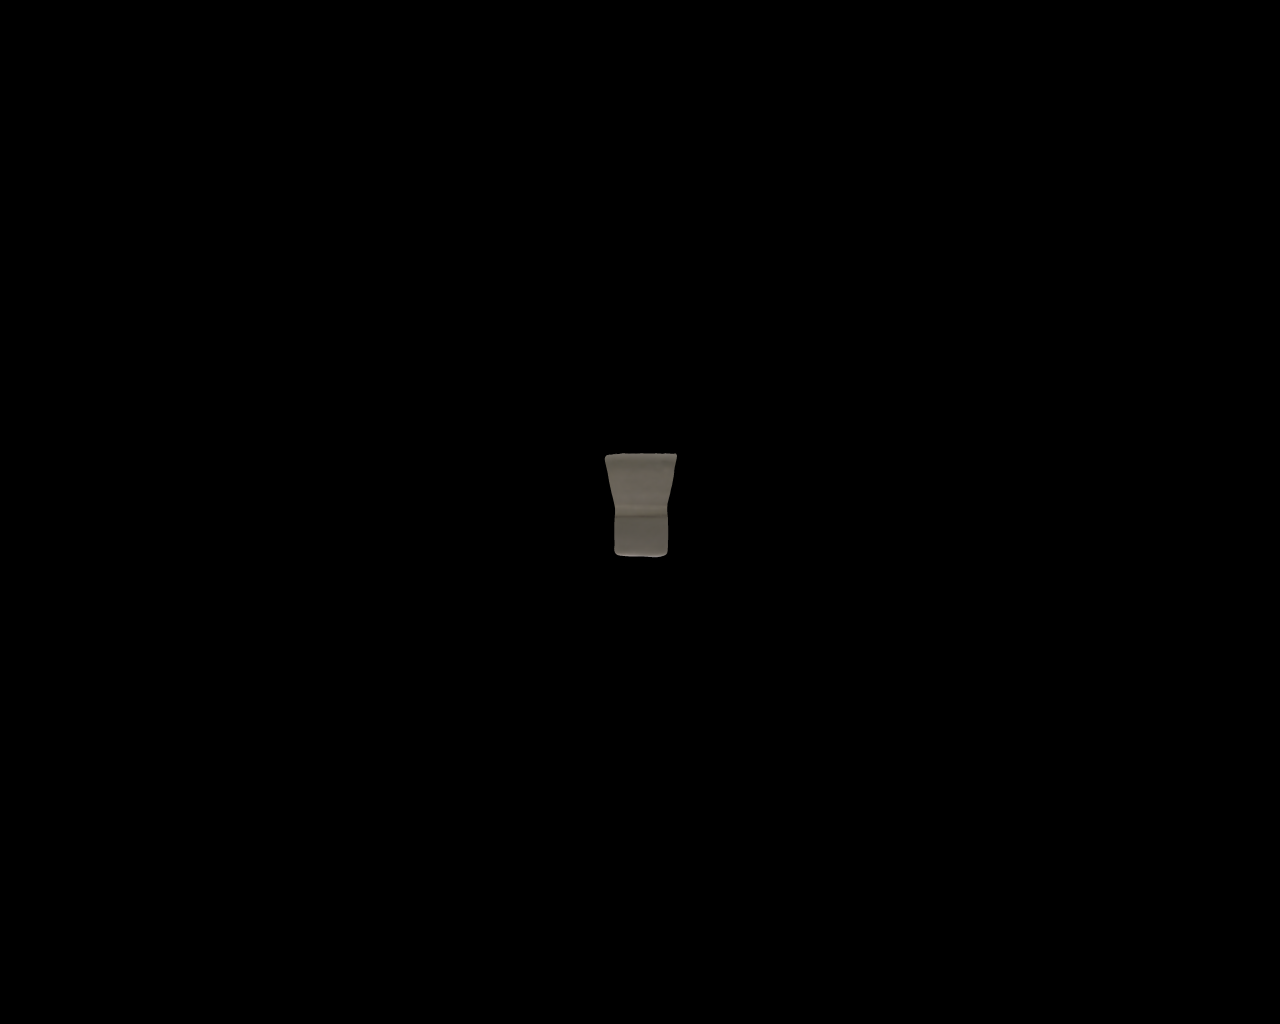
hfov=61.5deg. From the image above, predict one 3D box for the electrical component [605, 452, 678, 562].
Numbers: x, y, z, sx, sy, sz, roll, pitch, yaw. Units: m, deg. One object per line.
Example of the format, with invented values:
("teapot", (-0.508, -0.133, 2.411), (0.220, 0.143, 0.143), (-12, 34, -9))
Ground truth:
("electrical component", (0.001, -0.003, 0.650), (0.044, 0.065, 0.044), (0, 0, 0))
